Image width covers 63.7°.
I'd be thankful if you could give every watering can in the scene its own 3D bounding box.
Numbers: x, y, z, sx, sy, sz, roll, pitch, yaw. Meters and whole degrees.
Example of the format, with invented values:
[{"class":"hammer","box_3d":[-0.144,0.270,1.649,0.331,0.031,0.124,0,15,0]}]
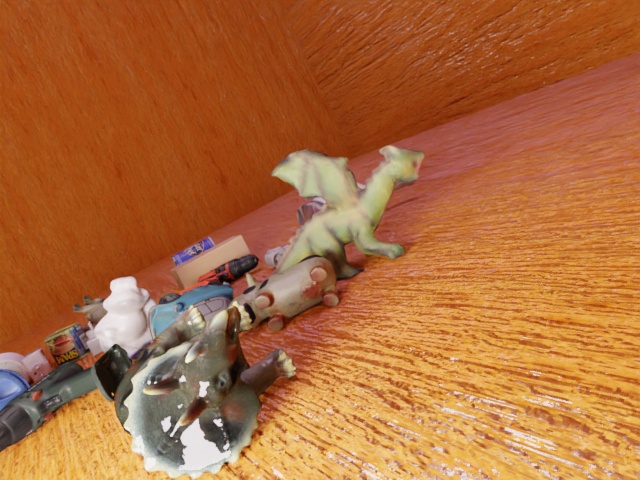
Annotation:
[{"class":"watering can","box_3d":[0.075,-0.099,1.358,0.227,0.103,0.345,-33,11,-29]}]

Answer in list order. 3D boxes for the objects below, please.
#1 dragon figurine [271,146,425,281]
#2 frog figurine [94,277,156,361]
[{"class":"dragon figurine","box_3d":[0.003,-0.046,0.913,0.408,0.240,0.124,-22,14,14]},{"class":"frog figurine","box_3d":[-0.410,0.161,1.082,0.139,0.159,0.122,-31,8,-29]}]
